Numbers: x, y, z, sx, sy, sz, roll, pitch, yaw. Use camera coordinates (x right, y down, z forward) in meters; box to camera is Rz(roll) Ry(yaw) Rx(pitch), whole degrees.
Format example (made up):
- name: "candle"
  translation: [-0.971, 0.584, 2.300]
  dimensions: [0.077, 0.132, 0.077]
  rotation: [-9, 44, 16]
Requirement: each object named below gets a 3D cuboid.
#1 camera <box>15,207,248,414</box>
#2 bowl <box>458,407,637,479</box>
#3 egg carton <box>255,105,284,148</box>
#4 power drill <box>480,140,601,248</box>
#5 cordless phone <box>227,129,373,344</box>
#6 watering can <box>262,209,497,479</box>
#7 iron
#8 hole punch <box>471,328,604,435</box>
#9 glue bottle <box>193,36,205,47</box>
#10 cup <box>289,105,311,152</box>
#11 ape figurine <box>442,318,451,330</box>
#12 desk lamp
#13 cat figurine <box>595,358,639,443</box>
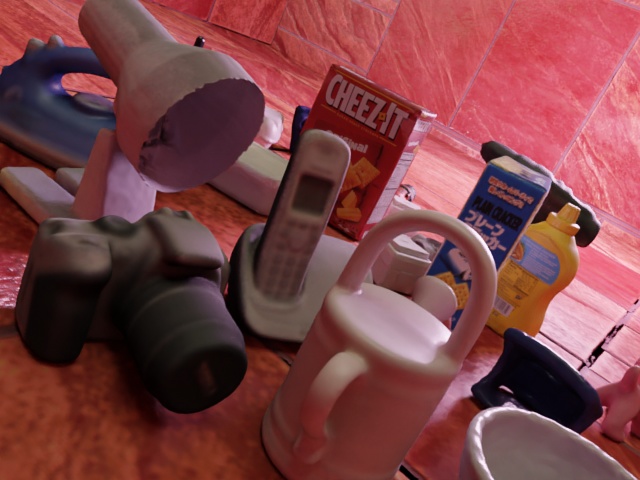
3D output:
- name: "camera"
  translation: [-0.113, 0.043, 0.391]
  dimensions: [0.144, 0.101, 0.136]
  rotation: [9, 26, -40]
- name: "bowl"
  translation: [0.156, 0.195, 0.377]
  dimensions: [0.167, 0.074, 0.167]
  rotation: [23, 20, -8]
- name: "egg carton"
  translation: [-0.124, -0.219, 1.092]
  dimensions: [0.107, 0.069, 0.150]
  rotation: [23, 20, -8]
- name: "power drill"
  translation: [0.328, -0.027, 0.955]
  dimensions: [0.229, 0.208, 0.076]
  rotation: [30, 20, 13]
- name: "cordless phone"
  translation: [0.005, 0.002, 0.516]
  dimensions: [0.148, 0.185, 0.094]
  rotation: [11, 24, -36]
- name: "watering can"
  translation: [0.044, 0.067, 0.386]
  dimensions: [0.101, 0.194, 0.173]
  rotation: [26, 19, 0]
- name: "iron"
  translation: [-0.262, -0.155, 0.650]
  dimensions: [0.258, 0.141, 0.118]
  rotation: [23, 20, -7]
- name: "hole punch"
  translation: [0.222, 0.142, 0.568]
  dimensions: [0.101, 0.091, 0.108]
  rotation: [4, 29, -47]
- name: "glue bottle"
  translation: [-0.197, -0.204, 0.808]
  dimensions: [0.037, 0.173, 0.078]
  rotation: [37, 22, 29]
- name: "cup"
  translation: [-0.028, -0.212, 1.155]
  dimensions: [0.091, 0.095, 0.118]
  rotation: [32, 20, 18]
- name: "ape figurine"
  translation: [0.087, 0.097, 0.516]
  dimensions: [0.076, 0.092, 0.078]
  rotation: [37, 22, 28]
- name: "desk lamp"
  translation: [-0.168, -0.093, 0.501]
  dimensions: [0.202, 0.213, 0.118]
  rotation: [35, 21, 24]
- name: "cat figurine"
  translation: [0.377, 0.167, 0.658]
  dimensions: [0.128, 0.117, 0.067]
  rotation: [12, 24, -34]
